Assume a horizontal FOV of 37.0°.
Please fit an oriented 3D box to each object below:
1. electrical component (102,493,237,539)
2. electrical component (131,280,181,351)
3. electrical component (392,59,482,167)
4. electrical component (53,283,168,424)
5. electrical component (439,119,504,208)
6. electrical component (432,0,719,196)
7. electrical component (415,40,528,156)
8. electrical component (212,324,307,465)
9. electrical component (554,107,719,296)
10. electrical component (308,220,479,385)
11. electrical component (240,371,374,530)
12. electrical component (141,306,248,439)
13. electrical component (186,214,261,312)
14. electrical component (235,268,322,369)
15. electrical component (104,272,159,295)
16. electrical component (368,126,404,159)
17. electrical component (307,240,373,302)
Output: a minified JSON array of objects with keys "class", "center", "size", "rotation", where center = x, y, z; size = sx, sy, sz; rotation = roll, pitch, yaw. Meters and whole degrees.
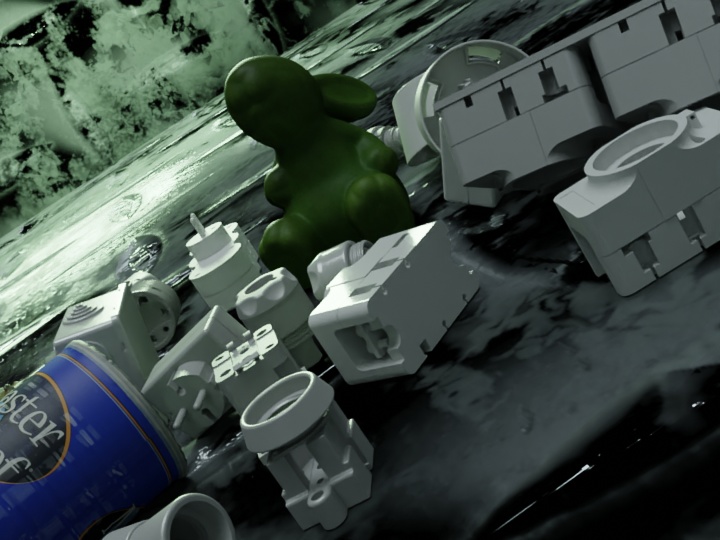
[{"class":"electrical component","center":[-0.096,0.135,0.514],"size":[0.065,0.044,0.044],"rotation":[-26,17,37]},{"class":"electrical component","center":[-0.183,0.038,0.927],"size":[0.055,0.055,0.047],"rotation":[-31,13,8]},{"class":"electrical component","center":[0.077,-0.132,0.904],"size":[0.099,0.064,0.099],"rotation":[-18,-13,-4]},{"class":"electrical component","center":[-0.172,0.067,0.749],"size":[0.048,0.099,0.099],"rotation":[-20,16,-3]},{"class":"electrical component","center":[0.100,-0.081,0.743],"size":[0.077,0.065,0.047],"rotation":[11,37,24]},{"class":"electrical component","center":[0.152,-0.100,0.615],"size":[0.186,0.060,0.105],"rotation":[-22,-10,32]},{"class":"electrical component","center":[0.091,-0.123,0.816],"size":[0.099,0.099,0.064],"rotation":[-34,10,-4]},{"class":"electrical component","center":[-0.047,0.067,0.578],"size":[0.042,0.063,0.081],"rotation":[-34,17,-3]},{"class":"electrical component","center":[0.149,-0.039,0.533],"size":[0.089,0.055,0.050],"rotation":[-32,16,3]},{"class":"electrical component","center":[0.018,0.019,0.618],"size":[0.056,0.050,0.089],"rotation":[-16,23,44]},{"class":"electrical component","center":[-0.024,0.082,0.507],"size":[0.048,0.055,0.066],"rotation":[-29,17,13]},{"class":"electrical component","center":[-0.099,0.072,0.663],"size":[0.066,0.047,0.076],"rotation":[-43,13,19]},{"class":"electrical component","center":[-0.128,-0.017,0.947],"size":[0.052,0.073,0.138],"rotation":[-33,16,1]},{"class":"electrical component","center":[-0.047,0.034,0.674],"size":[0.043,0.062,0.043],"rotation":[-29,17,10]},{"class":"electrical component","center":[-0.232,0.044,1.014],"size":[0.079,0.044,0.077],"rotation":[-20,21,36]},{"class":"electrical component","center":[0.023,-0.117,1.014],"size":[0.078,0.040,0.040],"rotation":[-17,23,42]},{"class":"electrical component","center":[0.000,0.000,0.718],"size":[0.062,0.043,0.043],"rotation":[-24,18,22]}]
